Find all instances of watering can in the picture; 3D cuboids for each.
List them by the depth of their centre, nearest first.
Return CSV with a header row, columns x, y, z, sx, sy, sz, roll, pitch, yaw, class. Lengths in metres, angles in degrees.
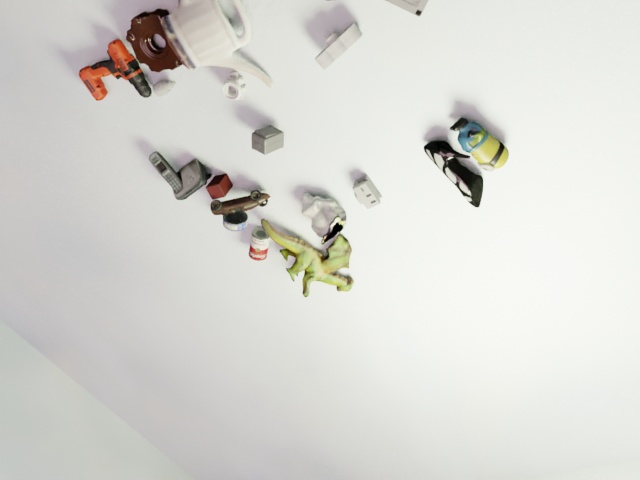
x,y,z,sx,sy,sz,roll,pitch,yaw,class
-0.282,-0.532,1.400,0.224,0.106,0.341,-25,121,5,watering can

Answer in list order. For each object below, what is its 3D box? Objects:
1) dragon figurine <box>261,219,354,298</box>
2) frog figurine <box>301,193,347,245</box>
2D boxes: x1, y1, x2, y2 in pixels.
x,y,z,sx,sy,sz,roll,pitch,yaw,class
-0.009,0.049,1.780,0.242,0.125,0.403,-25,118,10,dragon figurine
0.005,-0.084,1.676,0.161,0.124,0.134,48,144,25,frog figurine
